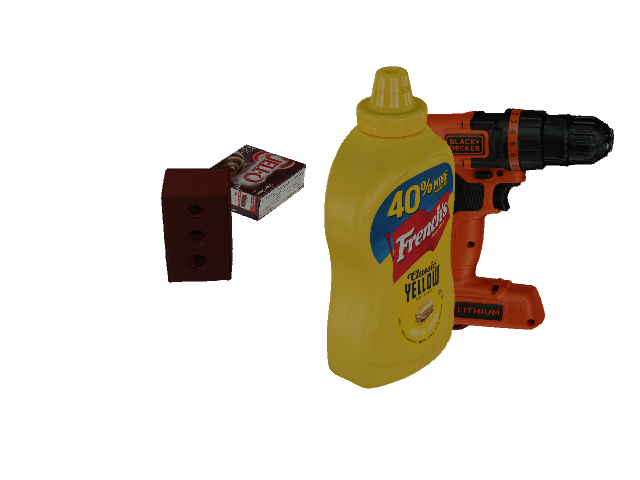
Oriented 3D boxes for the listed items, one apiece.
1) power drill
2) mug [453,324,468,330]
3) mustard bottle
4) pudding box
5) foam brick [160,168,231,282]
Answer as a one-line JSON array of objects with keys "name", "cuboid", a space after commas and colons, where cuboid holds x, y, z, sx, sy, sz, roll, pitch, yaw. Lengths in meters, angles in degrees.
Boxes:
[{"name": "power drill", "cuboid": [0.157, -0.020, 0.922, 0.185, 0.188, 0.057, 3, 13, 21]}, {"name": "mug", "cuboid": [0.117, 0.068, 1.189, 0.117, 0.081, 0.093, 9, 24, 13]}, {"name": "mustard bottle", "cuboid": [0.043, -0.011, 0.648, 0.058, 0.192, 0.096, 23, 36, 40]}, {"name": "pudding box", "cuboid": [-0.083, -0.073, 1.316, 0.090, 0.039, 0.113, 19, 35, 23]}, {"name": "foam brick", "cuboid": [-0.097, -0.013, 0.855, 0.053, 0.078, 0.051, -2, 27, -1]}]
